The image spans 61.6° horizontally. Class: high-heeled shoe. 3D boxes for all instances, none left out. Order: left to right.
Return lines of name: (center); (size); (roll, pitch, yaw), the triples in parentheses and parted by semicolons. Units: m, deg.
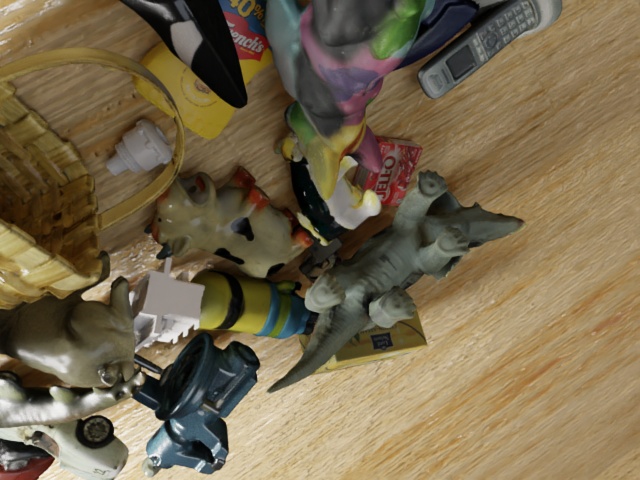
high-heeled shoe: (-0.169, -0.189, 0.426); (0.145, 0.086, 0.248); (-18, 125, 16)

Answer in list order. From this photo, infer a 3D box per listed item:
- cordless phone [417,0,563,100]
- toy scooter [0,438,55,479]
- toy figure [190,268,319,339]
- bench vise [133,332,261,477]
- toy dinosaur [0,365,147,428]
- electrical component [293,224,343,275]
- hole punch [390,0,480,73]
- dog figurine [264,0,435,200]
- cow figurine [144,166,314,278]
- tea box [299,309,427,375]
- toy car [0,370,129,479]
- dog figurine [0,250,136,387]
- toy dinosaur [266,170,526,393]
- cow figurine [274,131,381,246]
cordless phone: (0.169, -0.260, 0.607); (0.184, 0.089, 0.146); (-40, 134, 6)
toy scooter: (-0.416, 0.278, 0.644); (0.184, 0.075, 0.135); (7, 118, -31)
toy figure: (-0.084, 0.082, 0.685); (0.180, 0.089, 0.082); (16, 72, -25)
bench vise: (-0.204, 0.195, 0.691); (0.240, 0.129, 0.223); (37, 110, -22)
toy dinosaur: (-0.354, 0.124, 0.446); (0.472, 0.105, 0.198); (1, 142, 4)
electrical component: (-0.001, -0.002, 0.708); (0.094, 0.021, 0.063); (-41, 99, -1)
hole punch: (0.090, -0.235, 0.546); (0.116, 0.142, 0.092); (-12, 127, -7)
dog figurine: (0.027, -0.140, 0.478); (0.108, 0.192, 0.218); (-33, 126, -28)
cow figurine: (-0.109, -0.016, 0.614); (0.127, 0.086, 0.194); (-46, 138, 4)
tea box: (0.066, 0.154, 0.827); (0.169, 0.068, 0.098); (-1, 156, -31)
toy car: (-0.314, 0.213, 0.612); (0.202, 0.056, 0.073); (27, 133, -4)
dog figurine: (-0.293, 0.090, 0.521); (0.190, 0.173, 0.121); (-3, 113, -38)
toy dinosaur: (0.081, 0.047, 0.689); (0.405, 0.131, 0.192); (-36, 166, -13)
cow figurine: (-0.004, -0.077, 0.633); (0.098, 0.068, 0.167); (-37, 118, -8)
